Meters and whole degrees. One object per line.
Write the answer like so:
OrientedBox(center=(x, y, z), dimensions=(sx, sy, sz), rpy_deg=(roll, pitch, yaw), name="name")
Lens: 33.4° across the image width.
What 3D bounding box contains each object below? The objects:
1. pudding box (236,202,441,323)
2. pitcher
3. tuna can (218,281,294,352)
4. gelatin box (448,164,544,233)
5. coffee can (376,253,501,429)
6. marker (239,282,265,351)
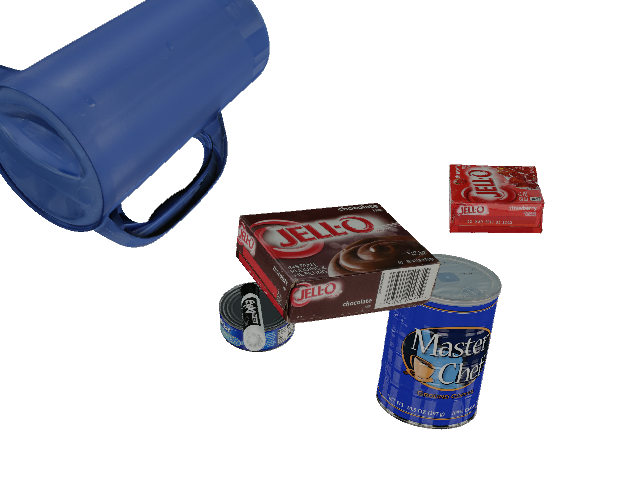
OrientedBox(center=(0.010, 0.013, 0.726), dimensions=(0.113, 0.039, 0.090), rpy_deg=(-4, 31, -28), name="pudding box")
OrientedBox(center=(-0.145, -0.117, 0.891), dimensions=(0.145, 0.149, 0.242), rpy_deg=(21, 47, 29), name="pitcher")
OrientedBox(center=(-0.070, 0.085, 1.191), dimensions=(0.086, 0.034, 0.086), rpy_deg=(1, 36, -1), name="tuna can")
OrientedBox(center=(0.142, -0.035, 0.873), dimensions=(0.073, 0.030, 0.089), rpy_deg=(2, 24, 6), name="gelatin box")
OrientedBox(center=(0.114, 0.097, 1.042), dimensions=(0.103, 0.140, 0.103), rpy_deg=(6, 23, -3), name="coffee can")
OrientedBox(center=(-0.061, 0.066, 0.952), dimensions=(0.020, 0.020, 0.121), rpy_deg=(0, 18, -6), name="marker")
